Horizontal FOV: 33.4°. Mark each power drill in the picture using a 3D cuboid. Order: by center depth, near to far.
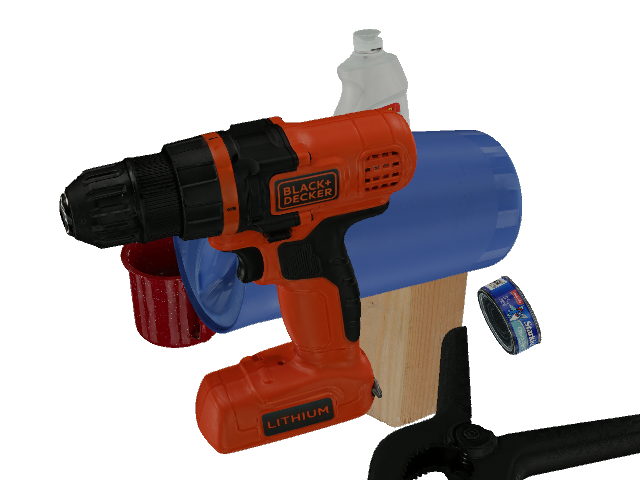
[{"bbox_3d":[-0.037,0.026,0.575,0.184,0.188,0.057,-12,36,-15],"label":"power drill"}]

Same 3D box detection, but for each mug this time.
[{"bbox_3d":[-0.123,0.048,0.955,0.093,0.081,0.117,-18,36,-26],"label":"mug"}]

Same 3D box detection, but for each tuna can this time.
[{"bbox_3d":[0.212,0.085,1.203,0.033,0.086,0.086,-26,3,-7],"label":"tuna can"}]

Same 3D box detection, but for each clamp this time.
[{"bbox_3d":[0.092,0.131,0.690,0.209,0.036,0.165,-26,39,-33],"label":"clamp"}]

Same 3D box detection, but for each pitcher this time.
[{"bbox_3d":[0.017,-0.015,0.784,0.242,0.145,0.149,-8,35,-28],"label":"pitcher"}]

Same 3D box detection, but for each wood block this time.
[{"bbox_3d":[0.079,0.062,1.033,0.090,0.206,0.090,-11,21,-43],"label":"wood block"}]

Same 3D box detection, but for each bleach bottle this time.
[{"bbox_3d":[0.049,-0.104,1.176,0.102,0.251,0.068,-9,25,-11],"label":"bleach bottle"}]
